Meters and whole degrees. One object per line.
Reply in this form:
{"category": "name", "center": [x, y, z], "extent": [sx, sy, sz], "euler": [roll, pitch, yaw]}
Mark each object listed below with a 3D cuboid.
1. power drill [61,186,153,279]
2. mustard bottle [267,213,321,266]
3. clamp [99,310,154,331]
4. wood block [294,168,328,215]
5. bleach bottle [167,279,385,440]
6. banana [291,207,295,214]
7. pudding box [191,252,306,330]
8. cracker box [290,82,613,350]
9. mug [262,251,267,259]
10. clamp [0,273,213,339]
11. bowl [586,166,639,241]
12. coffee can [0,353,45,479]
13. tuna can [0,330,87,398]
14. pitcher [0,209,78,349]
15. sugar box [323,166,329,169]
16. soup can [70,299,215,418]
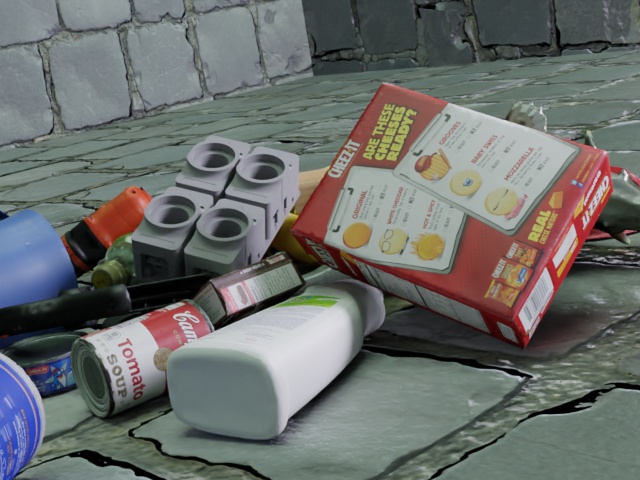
{"category": "power drill", "center": [-0.271, -0.001, 1.315], "extent": [0.184, 0.057, 0.187], "euler": [-36, 6, 5]}
{"category": "mustard bottle", "center": [-0.008, 0.002, 1.159], "extent": [0.096, 0.058, 0.192], "euler": [15, -4, -36]}
{"category": "clamp", "center": [-0.158, 0.073, 1.033], "extent": [0.120, 0.039, 0.171], "euler": [3, 18, 44]}
{"category": "wood block", "center": [0.073, -0.047, 1.269], "extent": [0.206, 0.090, 0.091], "euler": [-10, 12, 0]}
{"category": "bleach bottle", "center": [-0.010, 0.080, 0.856], "extent": [0.103, 0.068, 0.250], "euler": [2, 14, 31]}
{"category": "banana", "center": [-0.097, -0.001, 1.255], "extent": [0.037, 0.070, 0.197], "euler": [35, 27, 26]}
{"category": "pudding box", "center": [-0.078, 0.060, 0.936], "extent": [0.089, 0.039, 0.114], "euler": [-22, -15, -40]}
{"category": "cracker box", "center": [0.110, -0.024, 0.889], "extent": [0.214, 0.072, 0.164], "euler": [22, 71, 31]}
{"category": "mug", "center": [-0.118, 0.022, 1.144], "extent": [0.082, 0.093, 0.117], "euler": [10, 54, 44]}
{"category": "clamp", "center": [-0.213, 0.060, 0.939], "extent": [0.210, 0.036, 0.164], "euler": [-10, -3, 15]}
{"category": "bowl", "center": [0.296, -0.045, 1.181], "extent": [0.162, 0.055, 0.162], "euler": [-9, 13, 2]}
{"category": "coffee can", "center": [-0.251, 0.139, 0.683], "extent": [0.103, 0.103, 0.140], "euler": [-7, 14, 11]}
{"category": "tuna can", "center": [-0.243, 0.111, 0.949], "extent": [0.086, 0.034, 0.086], "euler": [-9, 13, 2]}
{"category": "pitcher", "center": [-0.371, 0.060, 1.031], "extent": [0.242, 0.145, 0.149], "euler": [-23, 18, -35]}
{"category": "sugar box", "center": [-0.001, -0.070, 1.433], "extent": [0.175, 0.048, 0.094], "euler": [-24, 1, -35]}
{"category": "soup can", "center": [-0.142, 0.095, 0.865], "extent": [0.102, 0.068, 0.069], "euler": [-19, 16, -34]}
